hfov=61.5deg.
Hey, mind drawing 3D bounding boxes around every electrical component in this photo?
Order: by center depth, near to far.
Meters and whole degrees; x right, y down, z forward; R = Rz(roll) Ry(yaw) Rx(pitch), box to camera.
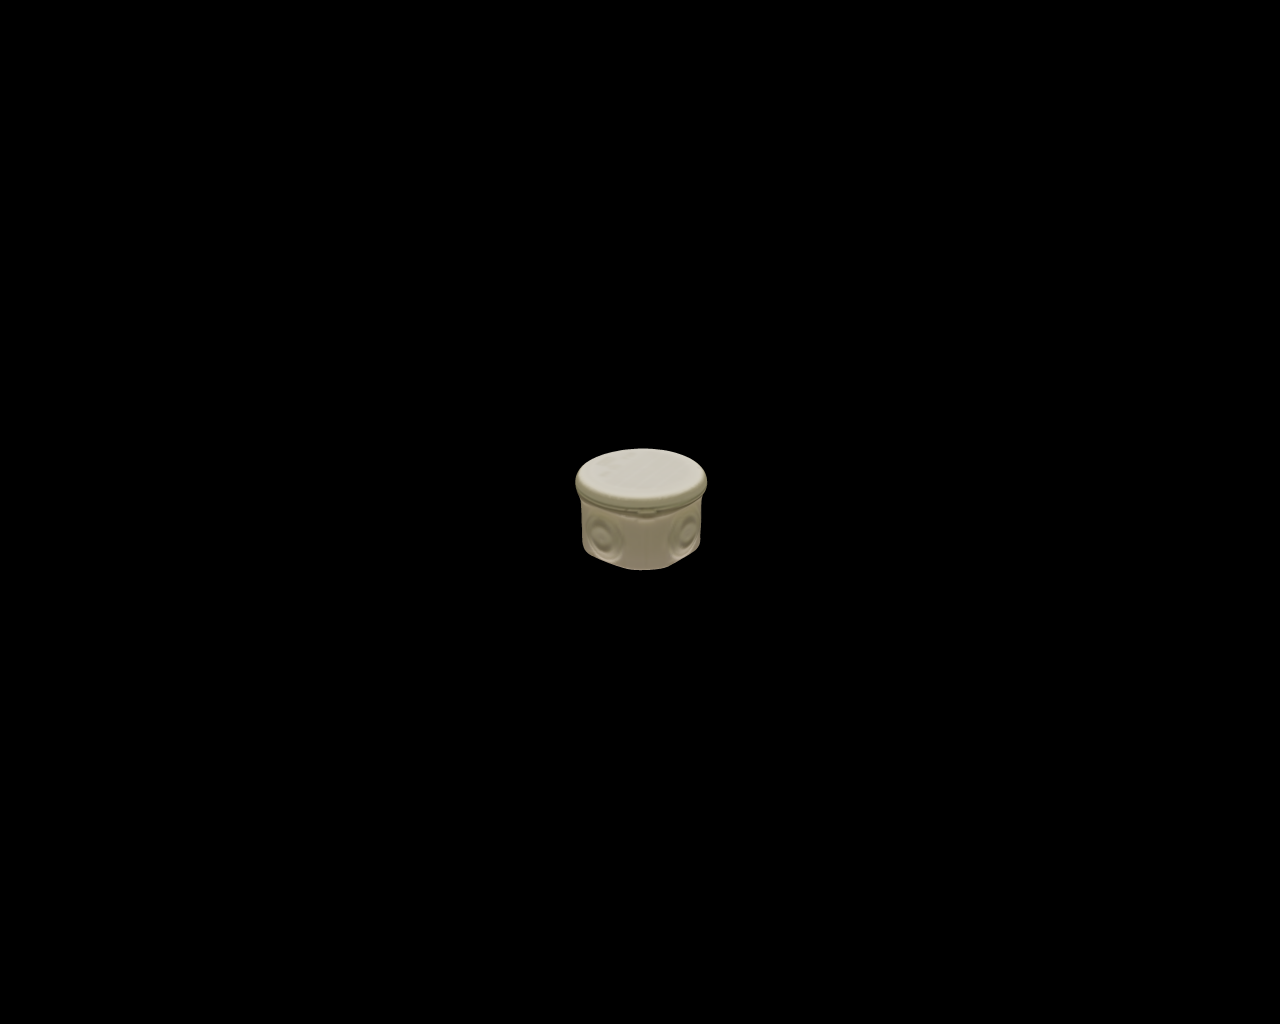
[{"bbox_3d":[0.001,-0.003,0.650,0.080,0.050,0.080,0,25,0],"label":"electrical component"}]
